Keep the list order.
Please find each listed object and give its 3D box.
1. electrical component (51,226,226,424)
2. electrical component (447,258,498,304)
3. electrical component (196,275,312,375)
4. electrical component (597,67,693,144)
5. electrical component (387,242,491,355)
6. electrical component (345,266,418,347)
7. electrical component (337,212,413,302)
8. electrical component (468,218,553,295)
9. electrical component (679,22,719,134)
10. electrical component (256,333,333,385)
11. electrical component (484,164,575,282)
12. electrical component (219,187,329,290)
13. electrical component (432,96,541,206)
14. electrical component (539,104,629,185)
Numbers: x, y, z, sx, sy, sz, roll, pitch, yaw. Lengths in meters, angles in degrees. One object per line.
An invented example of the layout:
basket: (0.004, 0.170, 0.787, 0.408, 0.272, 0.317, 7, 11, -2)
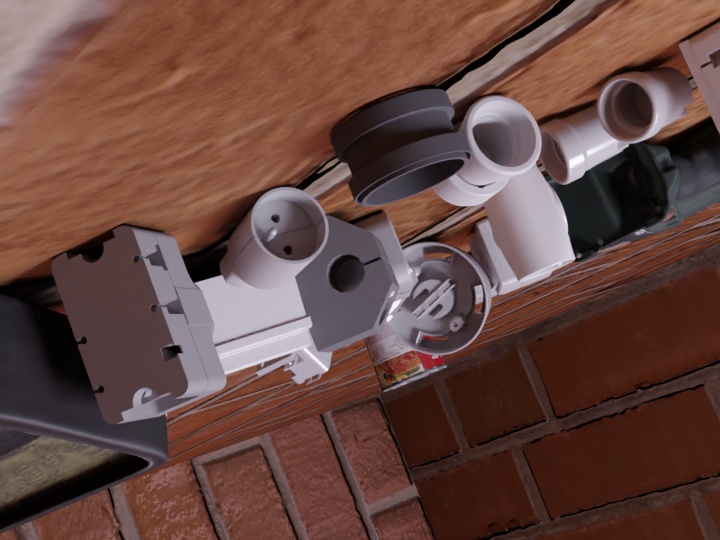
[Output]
electrical component: (-0.111, 0.028, 0.555, 0.050, 0.089, 0.056, -24, 171, 14)
electrical component: (0.124, 0.004, 1.108, 0.076, 0.047, 0.083, -26, 170, 27)
electrical component: (-0.089, 0.034, 0.690, 0.078, 0.057, 0.113, -17, -179, -29)
electrical component: (0.168, -0.098, 0.630, 0.046, 0.040, 0.040, -22, 174, -41)
electrical component: (0.067, 0.023, 0.937, 0.099, 0.099, 0.064, -24, 177, 17)
electrical component: (-0.003, 0.015, 0.854, 0.077, 0.044, 0.079, -42, -156, -6)
electrical component: (0.000, 0.000, 0.768, 0.059, 0.053, 0.095, -21, 171, -3)
electrical component: (0.134, -0.018, 0.953, 0.061, 0.061, 0.096, -22, 171, 2)
electrical component: (0.261, -0.106, 0.636, 0.062, 0.089, 0.150, -28, 169, 37)
electrical component: (-0.056, 0.061, 0.927, 0.042, 0.064, 0.081, -28, -149, 33)
electrical component: (0.118, -0.032, 0.781, 0.044, 0.077, 0.079, -21, 172, -5)
electrical component: (-0.051, -0.012, 0.607, 0.043, 0.043, 0.081, -17, 170, -26)
electrical component: (0.065, -0.062, 0.578, 0.045, 0.045, 0.055, -18, 171, -25)
electrical component: (0.138, -0.080, 0.668, 0.046, 0.040, 0.040, -26, 172, -11)
